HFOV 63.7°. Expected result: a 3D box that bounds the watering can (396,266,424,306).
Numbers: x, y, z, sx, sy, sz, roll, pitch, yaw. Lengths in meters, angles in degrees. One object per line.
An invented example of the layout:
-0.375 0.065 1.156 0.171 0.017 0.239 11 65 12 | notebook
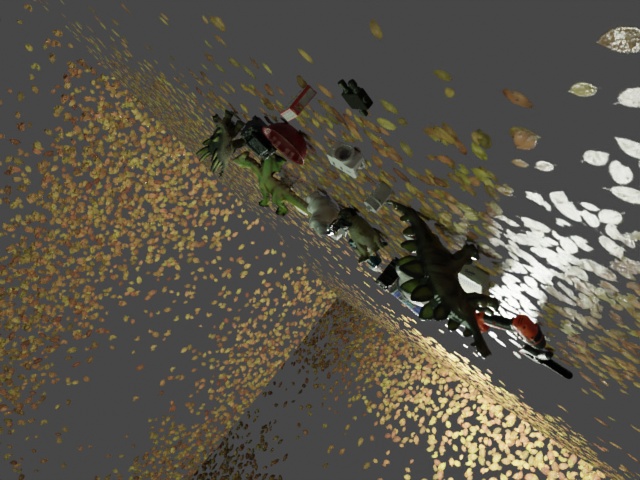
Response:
0.389 0.198 1.766 0.347 0.104 0.223 39 172 -2 | watering can

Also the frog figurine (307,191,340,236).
0.006 -0.093 1.850 0.161 0.139 0.120 36 152 20 | frog figurine

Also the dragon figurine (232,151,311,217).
-0.160 -0.224 1.936 0.413 0.124 0.237 24 145 25 | dragon figurine
